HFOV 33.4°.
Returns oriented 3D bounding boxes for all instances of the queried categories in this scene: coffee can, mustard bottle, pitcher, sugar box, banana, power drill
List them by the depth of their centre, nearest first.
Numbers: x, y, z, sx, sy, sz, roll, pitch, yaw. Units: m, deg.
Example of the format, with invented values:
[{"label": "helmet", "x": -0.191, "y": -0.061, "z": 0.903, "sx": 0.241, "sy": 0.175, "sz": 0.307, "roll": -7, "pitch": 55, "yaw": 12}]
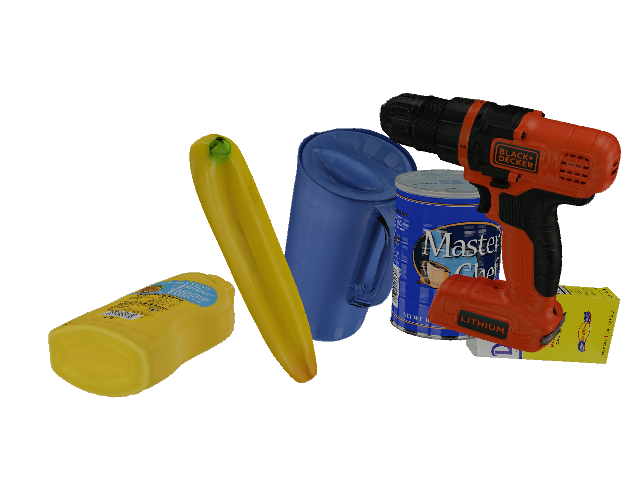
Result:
[{"label": "banana", "x": -0.046, "y": 0.005, "z": 0.675, "sx": 0.037, "sy": 0.198, "sz": 0.069, "roll": -19, "pitch": 36, "yaw": 3}, {"label": "power drill", "x": 0.127, "y": -0.016, "z": 0.821, "sx": 0.185, "sy": 0.188, "sz": 0.057, "roll": 17, "pitch": 34, "yaw": 26}, {"label": "mustard bottle", "x": -0.126, "y": 0.067, "z": 0.873, "sx": 0.096, "sy": 0.058, "sz": 0.191, "roll": 4, "pitch": 16, "yaw": 26}, {"label": "coffee can", "x": 0.119, "y": 0.011, "z": 1.006, "sx": 0.103, "sy": 0.140, "sz": 0.103, "roll": 1, "pitch": 14, "yaw": 0}, {"label": "pitcher", "x": 0.026, "y": 0.007, "z": 1.224, "sx": 0.145, "sy": 0.243, "sz": 0.149, "roll": 18, "pitch": 40, "yaw": 6}, {"label": "sugar box", "x": 0.278, "y": 0.102, "z": 1.338, "sx": 0.176, "sy": 0.093, "sz": 0.048, "roll": 3, "pitch": 18, "yaw": -11}]
